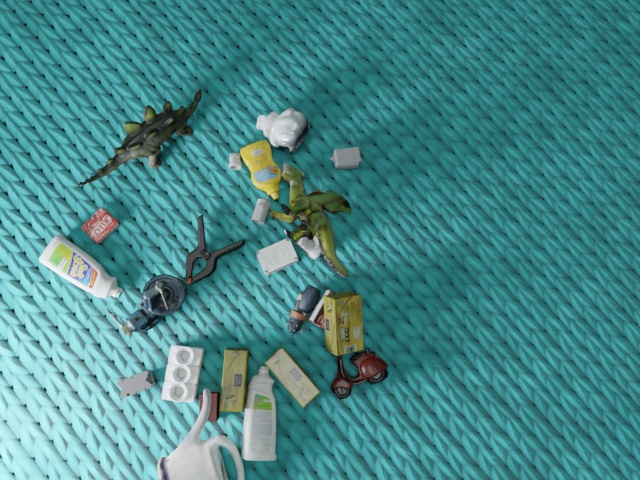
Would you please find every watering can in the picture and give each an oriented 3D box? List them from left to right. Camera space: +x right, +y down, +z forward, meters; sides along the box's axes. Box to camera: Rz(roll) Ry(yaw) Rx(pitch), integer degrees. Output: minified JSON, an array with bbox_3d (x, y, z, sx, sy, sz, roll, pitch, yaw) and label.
[{"bbox_3d":[-0.341,0.600,1.421,0.225,0.104,0.346,-19,95,-9],"label":"watering can"}]

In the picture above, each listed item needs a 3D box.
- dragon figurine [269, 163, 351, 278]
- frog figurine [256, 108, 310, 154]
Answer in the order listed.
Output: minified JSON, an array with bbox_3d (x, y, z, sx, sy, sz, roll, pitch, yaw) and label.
[{"bbox_3d":[0.005,-0.080,1.581,0.246,0.119,0.414,-34,73,-35],"label":"dragon figurine"},{"bbox_3d":[-0.122,-0.366,1.654,0.159,0.124,0.137,31,97,-10],"label":"frog figurine"}]
